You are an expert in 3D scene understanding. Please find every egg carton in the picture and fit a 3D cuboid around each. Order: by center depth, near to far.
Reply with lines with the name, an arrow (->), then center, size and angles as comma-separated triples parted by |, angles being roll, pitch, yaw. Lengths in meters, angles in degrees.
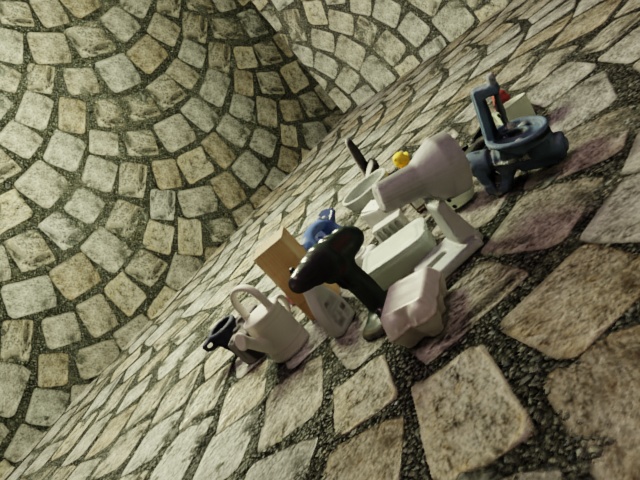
egg carton -> 0.162, 0.111, 0.970 | 0.107, 0.069, 0.150 | -34, 16, 29

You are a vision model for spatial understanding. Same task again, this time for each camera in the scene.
camera -> -0.149, 0.216, 1.430 | 0.136, 0.101, 0.143 | -31, 18, 37

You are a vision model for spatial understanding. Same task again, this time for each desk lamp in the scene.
desk lamp -> 0.210, -0.062, 1.061 | 0.203, 0.214, 0.117 | -43, 14, -4

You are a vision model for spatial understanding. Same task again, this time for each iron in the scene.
iron -> 0.014, 0.005, 1.536 | 0.118, 0.141, 0.258 | -33, 17, 32

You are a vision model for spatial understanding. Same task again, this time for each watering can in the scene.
watering can -> -0.126, 0.180, 1.280 | 0.101, 0.194, 0.173 | -36, 15, 21

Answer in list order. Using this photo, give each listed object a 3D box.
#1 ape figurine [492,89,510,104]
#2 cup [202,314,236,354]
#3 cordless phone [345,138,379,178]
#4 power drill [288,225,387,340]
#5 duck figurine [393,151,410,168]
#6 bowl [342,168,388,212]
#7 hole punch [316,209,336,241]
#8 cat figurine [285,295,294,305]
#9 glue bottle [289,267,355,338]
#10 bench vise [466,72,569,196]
ape figurine -> 0.470, -0.341, 1.450 | 0.076, 0.092, 0.078 | -33, 17, 31
cup -> -0.247, 0.272, 1.537 | 0.118, 0.095, 0.091 | -46, 15, -16
cordless phone -> 0.136, -0.244, 1.865 | 0.094, 0.185, 0.147 | -39, 14, 10
power drill -> 0.054, 0.081, 1.063 | 0.075, 0.208, 0.230 | -31, 18, 36
duck figurine -> 0.248, -0.219, 1.696 | 0.077, 0.086, 0.105 | -25, 22, 49
bowl -> 0.152, -0.136, 1.726 | 0.167, 0.075, 0.167 | -39, 14, 12
hole punch -> 0.020, -0.034, 1.742 | 0.101, 0.091, 0.108 | -48, 15, -21
cat figurine -> -0.066, 0.093, 1.540 | 0.127, 0.118, 0.067 | -38, 15, 14
glue bottle -> -0.003, 0.118, 1.177 | 0.037, 0.173, 0.078 | -28, 20, 44
bench vise -> 0.339, -0.200, 1.112 | 0.207, 0.220, 0.121 | -36, 15, 22
